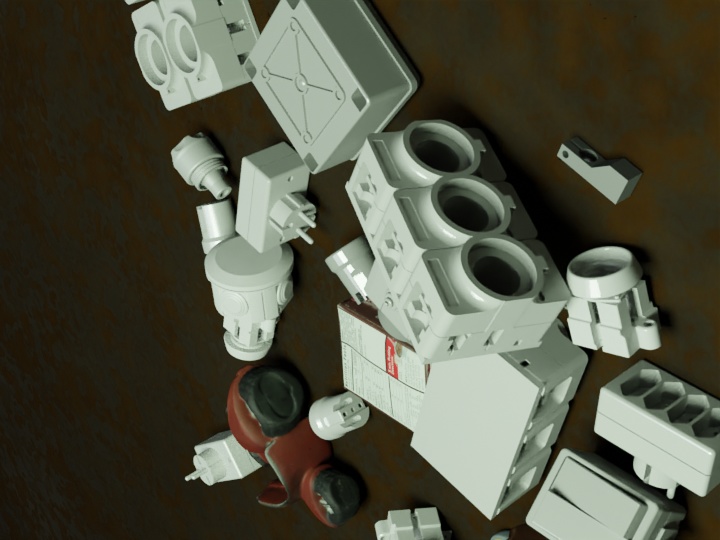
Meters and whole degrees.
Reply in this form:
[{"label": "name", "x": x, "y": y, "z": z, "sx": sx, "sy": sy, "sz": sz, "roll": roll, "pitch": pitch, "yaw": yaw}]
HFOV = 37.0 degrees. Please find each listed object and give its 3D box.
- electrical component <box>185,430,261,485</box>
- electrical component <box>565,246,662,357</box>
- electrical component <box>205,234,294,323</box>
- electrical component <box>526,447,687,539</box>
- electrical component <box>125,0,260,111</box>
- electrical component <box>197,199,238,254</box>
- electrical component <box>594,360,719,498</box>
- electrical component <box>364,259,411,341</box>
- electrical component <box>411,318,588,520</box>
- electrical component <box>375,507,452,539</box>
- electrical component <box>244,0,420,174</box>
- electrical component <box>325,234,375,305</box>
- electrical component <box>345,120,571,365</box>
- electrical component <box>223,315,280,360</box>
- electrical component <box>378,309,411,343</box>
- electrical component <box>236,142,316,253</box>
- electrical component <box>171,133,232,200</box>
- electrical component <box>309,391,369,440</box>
[{"label": "electrical component", "x": -0.160, "y": 0.215, "z": 1.202, "sx": 0.083, "sy": 0.076, "sz": 0.047, "roll": -24, "pitch": 93, "yaw": 56}, {"label": "electrical component", "x": 0.158, "y": 0.019, "z": 0.683, "sx": 0.066, "sy": 0.048, "sz": 0.055, "roll": 13, "pitch": 129, "yaw": 48}, {"label": "electrical component", "x": -0.099, "y": 0.006, "z": 0.982, "sx": 0.080, "sy": 0.080, "sz": 0.051, "roll": 33, "pitch": 141, "yaw": 36}, {"label": "electrical component", "x": 0.171, "y": 0.171, "z": 0.732, "sx": 0.096, "sy": 0.061, "sz": 0.061, "roll": 30, "pitch": 95, "yaw": 39}, {"label": "electrical component", "x": -0.156, "y": -0.238, "z": 0.910, "sx": 0.105, "sy": 0.060, "sz": 0.186, "roll": -5, "pitch": 108, "yaw": 54}, {"label": "electrical component", "x": -0.135, "y": -0.042, "z": 1.033, "sx": 0.040, "sy": 0.040, "sz": 0.046, "roll": 0, "pitch": 106, "yaw": 53}, {"label": "electrical component", "x": 0.198, "y": 0.114, "z": 0.692, "sx": 0.083, "sy": 0.047, "sz": 0.075, "roll": 31, "pitch": 134, "yaw": 38}, {"label": "electrical component", "x": 0.047, "y": 0.000, "z": 0.770, "sx": 0.061, "sy": 0.096, "sz": 0.061, "roll": 47, "pitch": 142, "yaw": 22}, {"label": "electrical component", "x": 0.101, "y": 0.096, "z": 0.793, "sx": 0.089, "sy": 0.062, "sz": 0.150, "roll": 40, "pitch": 140, "yaw": 29}, {"label": "electrical component", "x": 0.051, "y": 0.246, "z": 0.954, "sx": 0.055, "sy": 0.066, "sz": 0.048, "roll": -104, "pitch": 15, "yaw": -52}, {"label": "electrical component", "x": -0.023, "y": -0.146, "z": 0.801, "sx": 0.108, "sy": 0.056, "sz": 0.109, "roll": 57, "pitch": 145, "yaw": 8}, {"label": "electrical component", "x": 0.000, "y": 0.000, "z": 0.883, "sx": 0.046, "sy": 0.040, "sz": 0.040, "roll": 57, "pitch": 146, "yaw": 0}, {"label": "electrical component", "x": 0.062, "y": -0.022, "z": 0.703, "sx": 0.061, "sy": 0.089, "sz": 0.150, "roll": 114, "pitch": 142, "yaw": -48}, {"label": "electrical component", "x": -0.108, "y": 0.055, "z": 1.056, "sx": 0.066, "sy": 0.048, "sz": 0.055, "roll": 35, "pitch": 129, "yaw": 34}, {"label": "electrical component", "x": 0.043, "y": 0.023, "z": 0.829, "sx": 0.055, "sy": 0.055, "sz": 0.047, "roll": 49, "pitch": 147, "yaw": 20}, {"label": "electrical component", "x": -0.064, "y": -0.052, "z": 0.924, "sx": 0.076, "sy": 0.047, "sz": 0.083, "roll": 41, "pitch": 140, "yaw": 28}, {"label": "electrical component", "x": -0.145, "y": -0.094, "z": 1.006, "sx": 0.062, "sy": 0.043, "sz": 0.043, "roll": 51, "pitch": 144, "yaw": 15}, {"label": "electrical component", "x": -0.019, "y": 0.134, "z": 0.997, "sx": 0.046, "sy": 0.040, "sz": 0.040, "roll": -28, "pitch": 89, "yaw": 49}]
